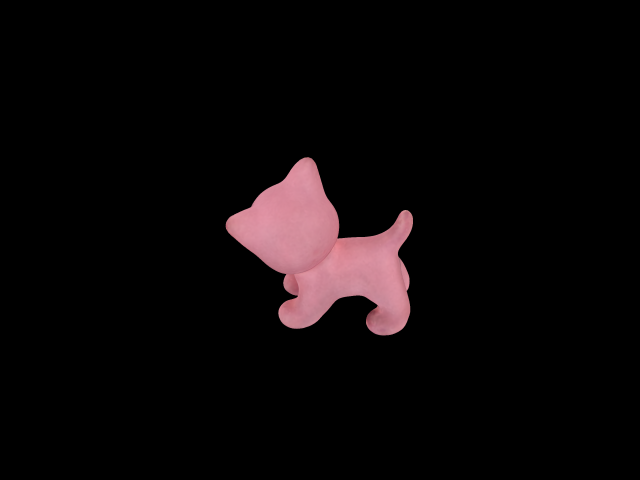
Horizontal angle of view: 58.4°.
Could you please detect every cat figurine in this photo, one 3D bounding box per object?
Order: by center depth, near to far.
[{"bbox_3d":[0.004,0.001,0.400,0.127,0.118,0.067,1,34,2],"label":"cat figurine"}]
